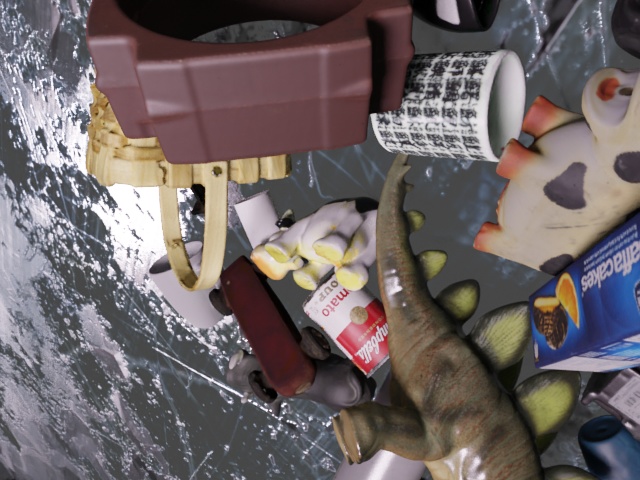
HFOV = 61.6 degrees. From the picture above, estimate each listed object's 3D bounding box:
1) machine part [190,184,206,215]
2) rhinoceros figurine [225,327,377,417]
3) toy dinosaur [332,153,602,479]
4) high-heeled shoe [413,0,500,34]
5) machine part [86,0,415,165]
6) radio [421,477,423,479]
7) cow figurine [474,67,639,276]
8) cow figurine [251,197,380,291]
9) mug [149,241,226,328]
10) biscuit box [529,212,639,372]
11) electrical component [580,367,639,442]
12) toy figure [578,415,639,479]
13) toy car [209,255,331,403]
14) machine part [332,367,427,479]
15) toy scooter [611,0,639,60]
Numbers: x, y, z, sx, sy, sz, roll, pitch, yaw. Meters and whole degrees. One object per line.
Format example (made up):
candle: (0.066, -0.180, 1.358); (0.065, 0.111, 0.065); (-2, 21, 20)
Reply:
machine part: (-0.163, -0.098, 0.644); (0.039, 0.084, 0.138); (-14, 114, 17)
rhinoceros figurine: (-0.024, 0.164, 0.640); (0.191, 0.112, 0.073); (2, 116, 30)
toy dinosaur: (0.111, 0.144, 0.453); (0.105, 0.199, 0.471); (153, 97, -78)
high-heeled shoe: (0.094, -0.258, 0.326); (0.145, 0.086, 0.248); (53, 151, 23)
machine part: (-0.046, -0.149, 0.381); (0.201, 0.201, 0.087); (-7, 140, -3)
radio: (0.096, 0.376, 0.639); (0.073, 0.131, 0.229); (-21, 98, 47)
cow figurine: (0.184, -0.038, 0.348); (0.127, 0.085, 0.194); (26, 154, 17)
cow figurine: (-0.003, -0.003, 0.553); (0.167, 0.098, 0.068); (-4, 132, 51)
mug: (-0.160, 0.064, 0.724); (0.110, 0.081, 0.107); (-5, 121, 37)
biscuit box: (0.192, 0.042, 0.338); (0.059, 0.063, 0.202); (2, 161, 4)
electrical component: (0.281, 0.132, 0.421); (0.119, 0.048, 0.074); (39, 132, 19)
toy figure: (0.282, 0.226, 0.466); (0.154, 0.058, 0.064); (57, 173, -3)
toy car: (-0.061, 0.093, 0.615); (0.089, 0.053, 0.202); (-44, 46, 4)
machine part: (0.079, 0.197, 0.543); (0.079, 0.079, 0.243); (29, 95, 24)
toy scooter: (0.258, -0.141, 0.271); (0.184, 0.075, 0.135); (37, 108, 36)
